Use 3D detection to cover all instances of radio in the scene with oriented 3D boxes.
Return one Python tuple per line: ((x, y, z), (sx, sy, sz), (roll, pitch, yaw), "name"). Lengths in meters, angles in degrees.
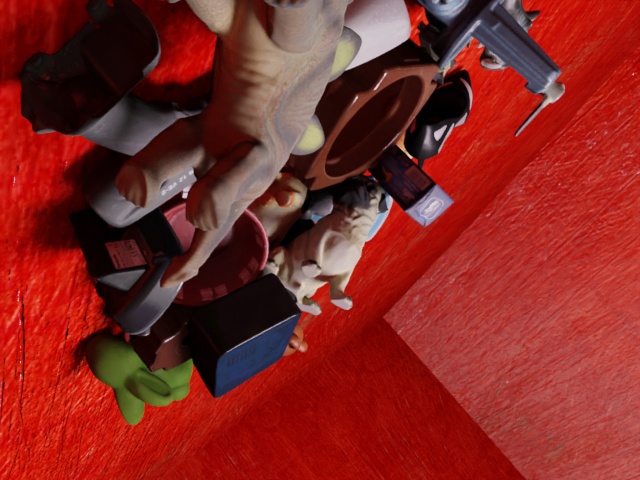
((-0.109, 0.141, 0.764), (0.131, 0.073, 0.229), (-28, 161, -24), "radio")

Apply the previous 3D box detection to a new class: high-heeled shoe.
((0.201, -0.226, 0.887), (0.145, 0.086, 0.248), (76, 37, -65), "high-heeled shoe")

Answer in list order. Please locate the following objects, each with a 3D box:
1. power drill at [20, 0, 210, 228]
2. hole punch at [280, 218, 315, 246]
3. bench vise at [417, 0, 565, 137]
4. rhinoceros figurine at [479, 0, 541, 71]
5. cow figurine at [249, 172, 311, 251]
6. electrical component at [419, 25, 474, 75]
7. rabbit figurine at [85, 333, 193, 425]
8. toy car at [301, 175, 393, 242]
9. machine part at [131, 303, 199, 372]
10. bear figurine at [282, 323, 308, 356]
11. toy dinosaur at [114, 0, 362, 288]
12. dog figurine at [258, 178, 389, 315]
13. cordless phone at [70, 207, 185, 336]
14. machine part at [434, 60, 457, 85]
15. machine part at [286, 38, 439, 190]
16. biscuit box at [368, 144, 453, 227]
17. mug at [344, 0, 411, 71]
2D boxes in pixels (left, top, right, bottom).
((-0.134, -0.116, 0.466), (0.232, 0.086, 0.207), (-41, 171, 0), "power drill")
((-0.044, -0.011, 0.934), (0.142, 0.092, 0.116), (-29, 171, -37), "hole punch")
((0.183, -0.241, 0.597), (0.129, 0.240, 0.223), (-48, 179, 6), "bench vise")
((0.236, -0.313, 0.699), (0.073, 0.112, 0.190), (-38, 148, -20), "rhinoceros figurine")
((-0.086, -0.018, 0.814), (0.195, 0.085, 0.127), (-52, 159, 22), "cow figurine")
((0.183, -0.290, 0.784), (0.102, 0.045, 0.078), (-43, 166, 2), "electrical component")
((-0.290, 0.202, 0.837), (0.121, 0.159, 0.170), (-36, 151, 15), "rabbit figurine")
((0.028, -0.070, 0.879), (0.109, 0.161, 0.103), (-64, -162, 19), "toy car")
((-0.185, 0.120, 0.781), (0.179, 0.056, 0.179), (-37, 164, -13), "machine part")
((-0.121, 0.146, 0.951), (0.132, 0.196, 0.120), (-40, 167, -3), "bear figurine")
((-0.030, -0.162, 0.385), (0.471, 0.105, 0.198), (-65, 171, 22), "toy dinosaur")
((0.002, 0.000, 0.794), (0.121, 0.173, 0.190), (56, 45, -38), "dog figurine")
((-0.199, 0.060, 0.582), (0.089, 0.147, 0.184), (-17, 134, -27), "cordless phone")
((0.166, -0.251, 0.866), (0.139, 0.039, 0.084), (-46, 172, 8), "machine part")
((0.045, -0.171, 0.704), (0.201, 0.087, 0.201), (-25, 156, -47), "machine part")
((0.116, -0.105, 0.822), (0.059, 0.203, 0.062), (-45, 136, 12), "biscuit box")
((0.027, -0.220, 0.546), (0.107, 0.081, 0.109), (-33, 165, 1), "mug")
